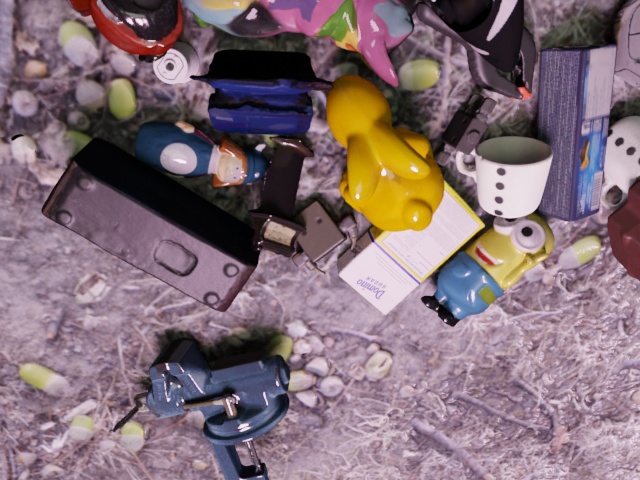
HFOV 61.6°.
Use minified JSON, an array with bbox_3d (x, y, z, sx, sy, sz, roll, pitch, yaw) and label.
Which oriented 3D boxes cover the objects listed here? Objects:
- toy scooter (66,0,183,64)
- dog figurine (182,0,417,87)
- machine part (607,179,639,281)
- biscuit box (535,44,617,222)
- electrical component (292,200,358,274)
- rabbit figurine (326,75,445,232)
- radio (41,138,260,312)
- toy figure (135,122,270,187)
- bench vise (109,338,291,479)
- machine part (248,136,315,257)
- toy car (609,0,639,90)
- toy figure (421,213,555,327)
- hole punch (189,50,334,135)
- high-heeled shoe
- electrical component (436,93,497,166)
[{"bbox_3d":[-0.199,-0.236,0.511,0.075,0.135,0.184,-39,89,-21],"label":"toy scooter"},{"bbox_3d":[-0.009,-0.234,0.553,0.191,0.108,0.219,-40,112,9],"label":"dog figurine"},{"bbox_3d":[0.459,-0.033,0.641,0.201,0.087,0.201,-39,143,10],"label":"machine part"},{"bbox_3d":[0.299,-0.125,0.639,0.059,0.063,0.202,-17,115,-26],"label":"biscuit box"},{"bbox_3d":[-0.001,-0.004,0.680,0.102,0.045,0.078,-44,81,9],"label":"electrical component"},{"bbox_3d":[0.057,-0.092,0.585,0.122,0.162,0.173,-23,118,14],"label":"rabbit figurine"},{"bbox_3d":[-0.178,-0.017,0.608,0.229,0.131,0.073,31,104,-16],"label":"radio"},{"bbox_3d":[-0.132,-0.094,0.624,0.154,0.058,0.064,13,148,-12],"label":"toy figure"},{"bbox_3d":[-0.132,0.249,0.726,0.224,0.129,0.240,-17,105,0],"label":"bench vise"},{"bbox_3d":[-0.043,-0.051,0.631,0.084,0.039,0.138,13,86,-51],"label":"machine part"},{"bbox_3d":[0.380,-0.225,0.596,0.103,0.109,0.161,-5,104,16],"label":"toy car"},{"bbox_3d":[0.216,0.034,0.691,0.082,0.089,0.180,46,100,13],"label":"toy figure"},{"bbox_3d":[-0.063,-0.148,0.580,0.142,0.116,0.092,4,119,-6],"label":"hole punch"},{"bbox_3d":[0.101,-0.229,0.499,0.145,0.086,0.248,-47,115,-17],"label":"high-heeled shoe"},{"bbox_3d":[0.170,-0.126,0.633,0.021,0.063,0.094,25,108,-15],"label":"electrical component"}]
